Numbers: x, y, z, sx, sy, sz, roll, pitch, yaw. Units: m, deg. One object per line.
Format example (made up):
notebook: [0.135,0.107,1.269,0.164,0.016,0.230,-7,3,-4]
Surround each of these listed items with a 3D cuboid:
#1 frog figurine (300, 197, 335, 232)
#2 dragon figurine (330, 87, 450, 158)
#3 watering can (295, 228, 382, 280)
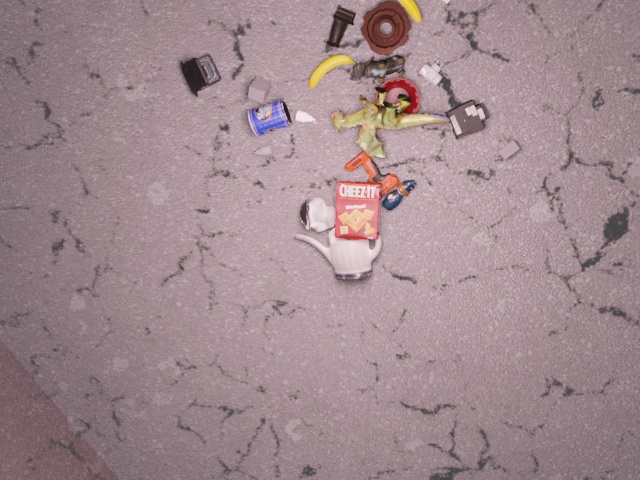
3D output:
frog figurine: [0.006,-0.102,2.019,0.160,0.121,0.139,-4,78,-26]
dragon figurine: [0.231,-0.402,1.856,0.411,0.125,0.237,21,130,5]
watering can: [0.079,0.051,2.045,0.347,0.105,0.222,-6,101,17]
